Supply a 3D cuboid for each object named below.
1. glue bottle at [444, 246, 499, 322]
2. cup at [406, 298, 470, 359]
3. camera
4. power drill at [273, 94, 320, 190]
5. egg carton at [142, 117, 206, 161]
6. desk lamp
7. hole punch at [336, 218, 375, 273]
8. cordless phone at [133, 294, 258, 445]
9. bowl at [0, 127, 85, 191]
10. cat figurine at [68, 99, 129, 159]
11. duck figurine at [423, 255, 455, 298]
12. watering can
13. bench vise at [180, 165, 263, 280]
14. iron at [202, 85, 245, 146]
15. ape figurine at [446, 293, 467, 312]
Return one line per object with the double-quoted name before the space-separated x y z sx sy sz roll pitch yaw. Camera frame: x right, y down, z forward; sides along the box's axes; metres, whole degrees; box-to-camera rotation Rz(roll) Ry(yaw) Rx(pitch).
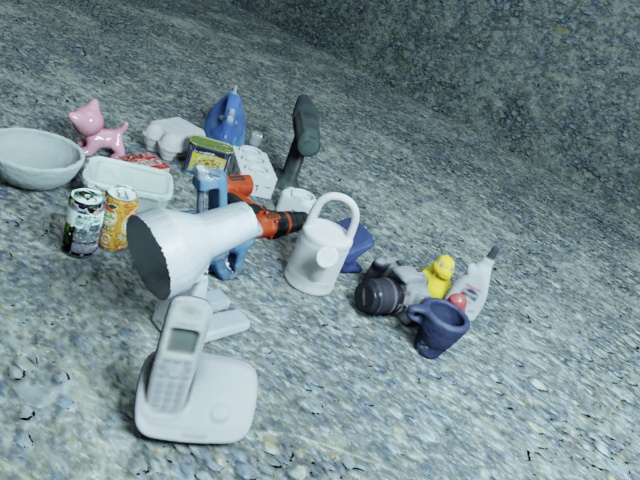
"glue bottle" 0.321 0.084 1.178 0.078 0.173 0.037 24 27 3
"cup" 0.197 0.163 1.027 0.118 0.095 0.091 15 28 -14
"camera" 0.130 0.089 1.103 0.137 0.101 0.142 0 35 -37
"power drill" -0.057 -0.238 1.436 0.076 0.208 0.229 12 29 -19
"egg carton" -0.348 -0.244 1.379 0.107 0.069 0.151 30 28 14
"desk lamp" -0.180 0.043 0.825 0.204 0.213 0.117 -10 41 -47
"hole punch" 0.045 0.011 1.192 0.101 0.091 0.108 0 34 -37
"cordless phone" -0.137 0.154 0.689 0.148 0.185 0.094 11 29 -22
"bowl" -0.523 -0.138 1.047 0.167 0.075 0.167 18 27 -9
"cat figurine" -0.473 -0.239 1.222 0.128 0.118 0.067 6 31 -30
"duck figurine" 0.264 0.071 1.254 0.077 0.086 0.104 21 27 -3
"watering can" 0.012 0.004 1.064 0.101 0.194 0.172 7 31 -27
"bench vise" -0.183 -0.034 0.957 0.121 0.220 0.208 31 28 16
"iron" -0.240 -0.308 1.497 0.119 0.141 0.258 14 28 -16
"ape figurine" 0.253 0.141 1.112 0.076 0.092 0.077 14 28 -16
